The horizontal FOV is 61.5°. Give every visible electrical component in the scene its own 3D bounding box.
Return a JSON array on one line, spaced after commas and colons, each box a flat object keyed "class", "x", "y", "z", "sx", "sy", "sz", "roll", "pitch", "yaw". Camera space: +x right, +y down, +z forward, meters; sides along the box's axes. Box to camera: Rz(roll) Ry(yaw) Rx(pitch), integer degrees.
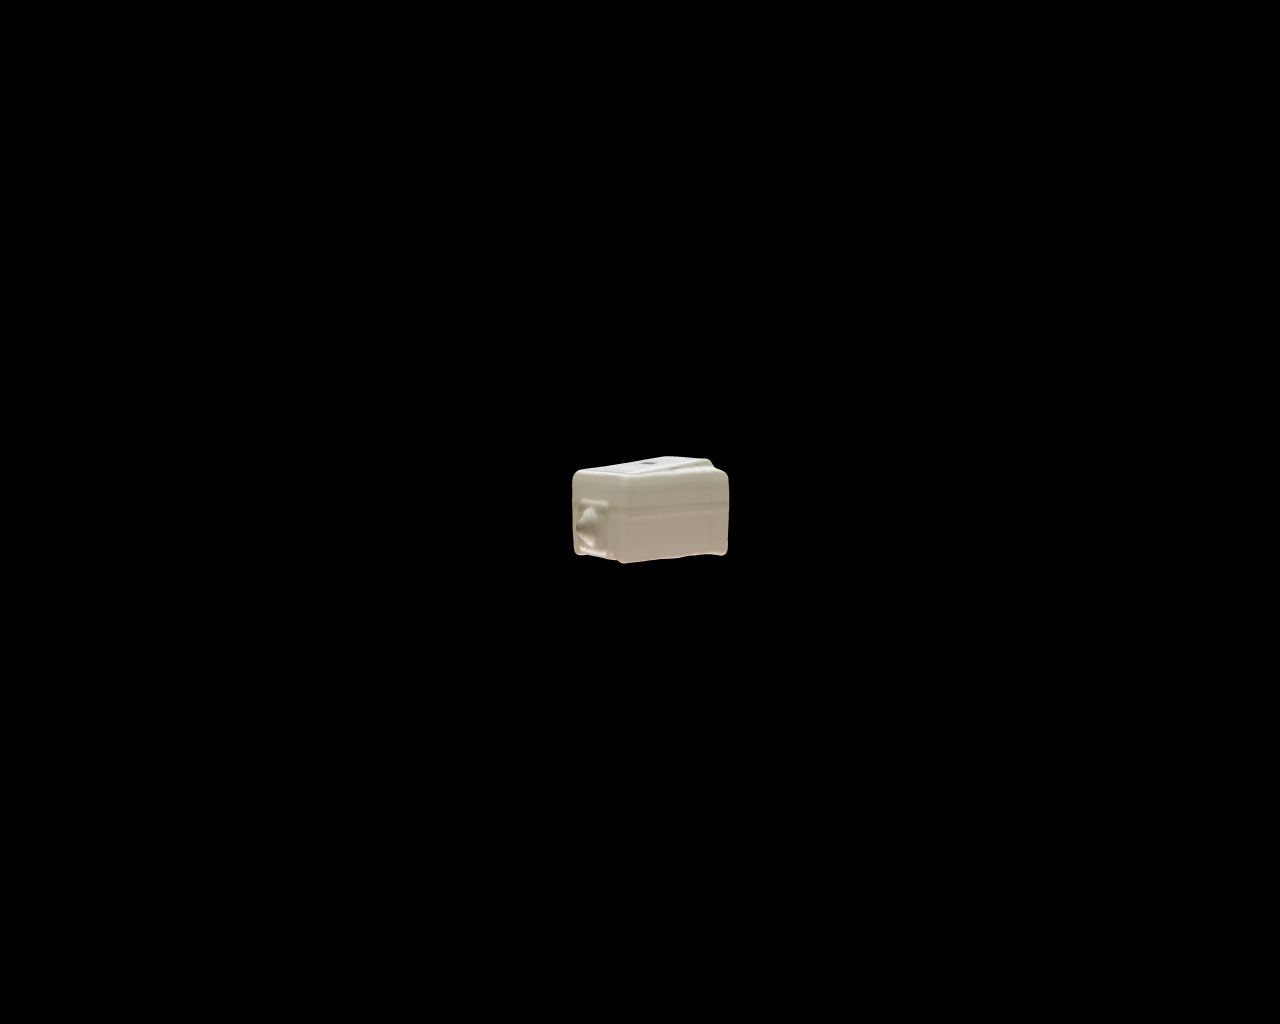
[{"class": "electrical component", "x": 0.001, "y": -0.003, "z": 0.650, "sx": 0.096, "sy": 0.061, "sz": 0.062, "roll": -4, "pitch": 6, "yaw": -33}]
